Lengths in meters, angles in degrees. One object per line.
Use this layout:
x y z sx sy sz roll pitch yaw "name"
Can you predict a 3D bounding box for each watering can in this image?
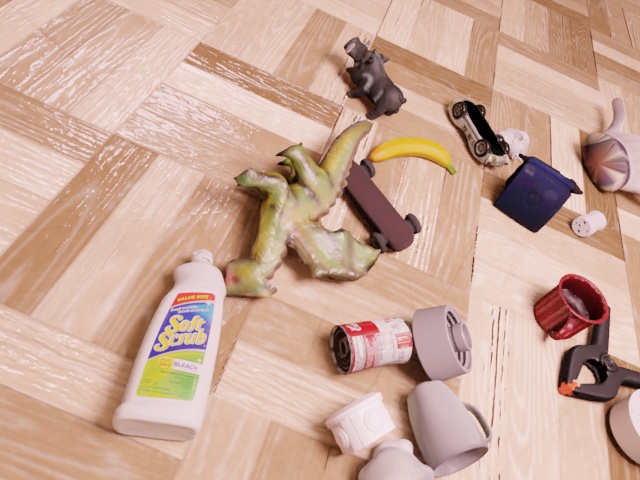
0.731 -0.221 1.244 0.224 0.102 0.355 0 56 -20 "watering can"

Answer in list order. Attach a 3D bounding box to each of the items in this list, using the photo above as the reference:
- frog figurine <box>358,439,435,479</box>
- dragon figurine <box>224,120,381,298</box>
0.085 0.319 0.606 0.137 0.121 0.161 -4 20 -14 "frog figurine"
0.003 -0.042 0.836 0.415 0.120 0.243 -31 85 -29 "dragon figurine"
